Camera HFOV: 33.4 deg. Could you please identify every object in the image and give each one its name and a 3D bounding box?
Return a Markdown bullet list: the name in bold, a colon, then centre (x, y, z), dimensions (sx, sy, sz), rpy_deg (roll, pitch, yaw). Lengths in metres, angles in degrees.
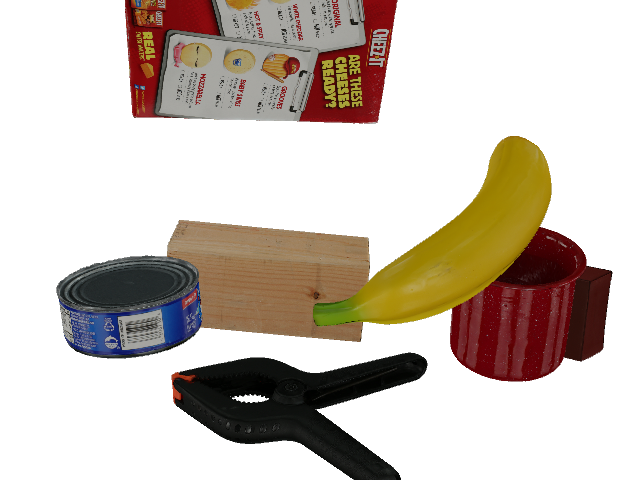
- **mug**: centre (0.130, 0.039, 0.754), dimensions (0.093, 0.081, 0.117), rpy_deg (-7, 29, -14)
- **cracker box**: centre (-0.051, -0.180, 0.881), dimensions (0.213, 0.072, 0.164), rpy_deg (0, -41, -6)
- **foam brick**: centre (0.228, 0.063, 0.970), dimensions (0.053, 0.078, 0.051), rpy_deg (12, 18, 35)
- **tuna can**: centre (-0.115, 0.040, 0.649), dimensions (0.086, 0.034, 0.086), rpy_deg (-3, 19, 1)
- **clamp**: centre (-0.016, 0.129, 0.870), dimensions (0.210, 0.036, 0.164), rpy_deg (10, 30, 16)
- **wood block**: centre (-0.056, 0.042, 1.130), dimensions (0.206, 0.091, 0.090), rpy_deg (6, 19, 0)
- **banana**: centre (0.079, -0.009, 0.560), dimensions (0.070, 0.037, 0.197), rpy_deg (18, 39, 35)
